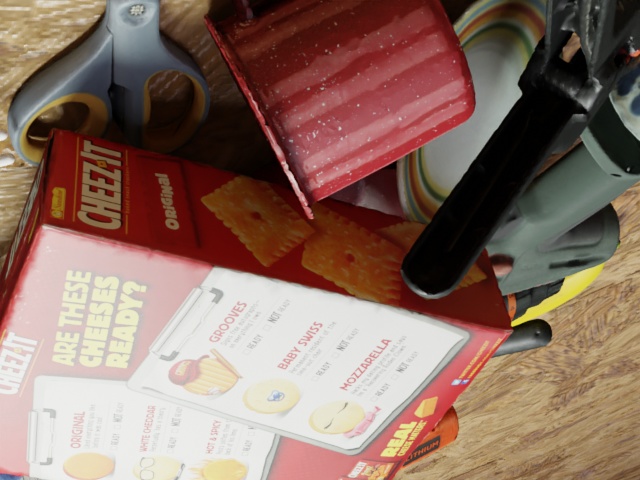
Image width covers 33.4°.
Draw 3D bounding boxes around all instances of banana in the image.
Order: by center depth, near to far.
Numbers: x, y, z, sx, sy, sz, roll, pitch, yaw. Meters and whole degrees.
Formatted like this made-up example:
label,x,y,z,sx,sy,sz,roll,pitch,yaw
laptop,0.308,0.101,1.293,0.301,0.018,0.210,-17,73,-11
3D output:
label,x,y,z,sx,sy,sz,roll,pitch,yaw
banana,0.155,0.047,0.891,0.198,0.037,0.069,-24,143,1

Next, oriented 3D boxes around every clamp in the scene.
label,x,y,z,sx,sy,sz,roll,pitch,yaw
clamp,0.106,-0.064,0.485,0.209,0.036,0.165,-30,149,-60
clamp,0.114,0.102,0.958,0.171,0.039,0.120,-11,169,-2

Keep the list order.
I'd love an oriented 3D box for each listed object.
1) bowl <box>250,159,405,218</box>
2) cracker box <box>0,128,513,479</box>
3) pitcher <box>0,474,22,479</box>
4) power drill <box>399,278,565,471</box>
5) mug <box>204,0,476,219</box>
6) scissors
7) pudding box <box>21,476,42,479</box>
label,x,y,z,sx,sy,sz,roll,pitch,yaw
bowl,-0.004,0.001,0.586,0.162,0.055,0.162,-19,143,-16
cracker box,-0.045,0.050,0.505,0.213,0.072,0.164,14,130,-21
pitcher,-0.285,0.130,0.549,0.243,0.149,0.145,-27,120,1
power drill,0.096,0.092,0.825,0.184,0.057,0.188,-17,140,-32
mug,0.005,-0.077,0.427,0.081,0.093,0.117,-28,121,-1
scissors,-0.088,-0.081,0.406,0.096,0.016,0.202,-20,157,-6
pudding box,-0.170,0.133,0.707,0.113,0.090,0.039,-25,156,5
